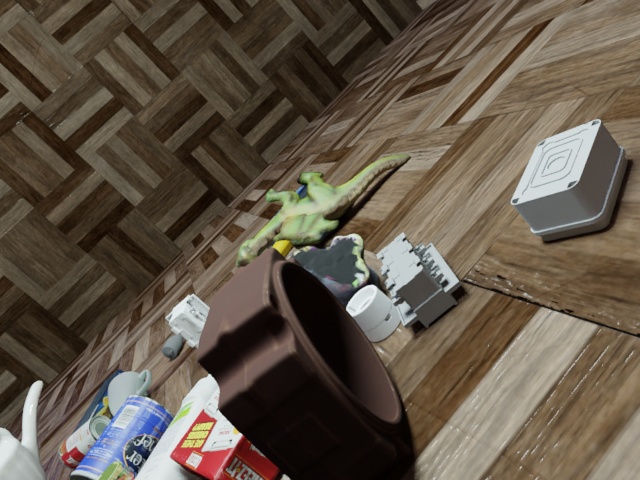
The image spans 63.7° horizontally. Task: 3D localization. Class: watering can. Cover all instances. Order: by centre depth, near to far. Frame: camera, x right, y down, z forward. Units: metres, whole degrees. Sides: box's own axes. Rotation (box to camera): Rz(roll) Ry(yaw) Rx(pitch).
[{"bbox_3d":[-0.628,0.474,1.063,0.103,0.221,0.354,-20,21,14],"label":"watering can"}]

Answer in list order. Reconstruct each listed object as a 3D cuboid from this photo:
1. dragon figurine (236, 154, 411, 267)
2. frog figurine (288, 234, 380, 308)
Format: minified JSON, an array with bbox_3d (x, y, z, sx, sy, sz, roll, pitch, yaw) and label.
[{"bbox_3d":[0.003,-0.052,1.036,0.408,0.120,0.248,-25,26,14],"label":"dragon figurine"},{"bbox_3d":[0.015,0.079,0.737,0.124,0.155,0.139,37,54,22],"label":"frog figurine"}]
